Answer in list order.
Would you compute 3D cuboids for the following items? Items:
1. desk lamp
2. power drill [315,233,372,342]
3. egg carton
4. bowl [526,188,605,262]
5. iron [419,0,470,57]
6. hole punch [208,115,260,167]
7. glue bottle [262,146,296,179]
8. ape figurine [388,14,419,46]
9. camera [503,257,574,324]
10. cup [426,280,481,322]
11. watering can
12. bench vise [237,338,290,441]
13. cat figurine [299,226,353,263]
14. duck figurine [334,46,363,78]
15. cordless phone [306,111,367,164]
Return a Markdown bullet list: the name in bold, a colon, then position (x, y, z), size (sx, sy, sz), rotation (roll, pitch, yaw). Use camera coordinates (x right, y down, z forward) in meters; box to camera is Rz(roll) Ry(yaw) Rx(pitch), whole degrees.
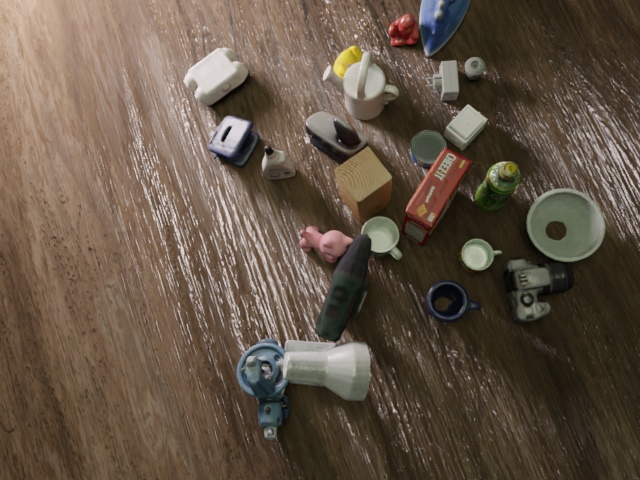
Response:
- **desk lamp**: position (0.007, 0.270, 1.210), size (0.203, 0.213, 0.118), rotation (3, 79, 6)
- **power drill**: position (0.058, 0.108, 1.240), size (0.075, 0.208, 0.230), rotation (20, 81, 9)
- **egg carton**: position (-0.260, -0.410, 1.443), size (0.150, 0.069, 0.107), rotation (-38, 78, -3)
- **bowl**: position (0.543, -0.027, 1.290), size (0.167, 0.075, 0.167), rotation (-1, 79, 5)
- **iron**: position (0.305, -0.591, 1.389), size (0.118, 0.141, 0.258), rotation (16, 81, 9)
- **hole punch**: position (-0.216, -0.245, 1.395), size (0.101, 0.091, 0.109), rotation (26, 82, 10)
- **glue bottle**: position (-0.104, -0.184, 1.331), size (0.078, 0.173, 0.037), rotation (-6, 78, 5)
- **ape figurine**: position (0.211, -0.523, 1.409), size (0.077, 0.092, 0.076), rotation (39, 85, 11)
- **camera**: position (0.485, 0.103, 1.256), size (0.136, 0.101, 0.143), rotation (-9, 78, 4)
- **cup**: position (0.292, 0.141, 1.270), size (0.117, 0.095, 0.092), rotation (8, 80, 7)
- **watering can**: position (0.095, -0.364, 1.337), size (0.172, 0.194, 0.101), rotation (-7, 78, 4)
- **bench vise**: position (-0.106, 0.310, 1.210), size (0.121, 0.220, 0.207), rotation (-25, 78, 0)
- **cat figurine**: position (0.012, 0.005, 1.311), size (0.127, 0.118, 0.067), rotation (21, 82, 9)
- **duck figurine**: position (0.070, -0.438, 1.409), size (0.077, 0.086, 0.105), rotation (21, 82, 9)
- **cordless phone**: position (0.033, -0.262, 1.327), size (0.147, 0.185, 0.094), rotation (32, 84, 11)
